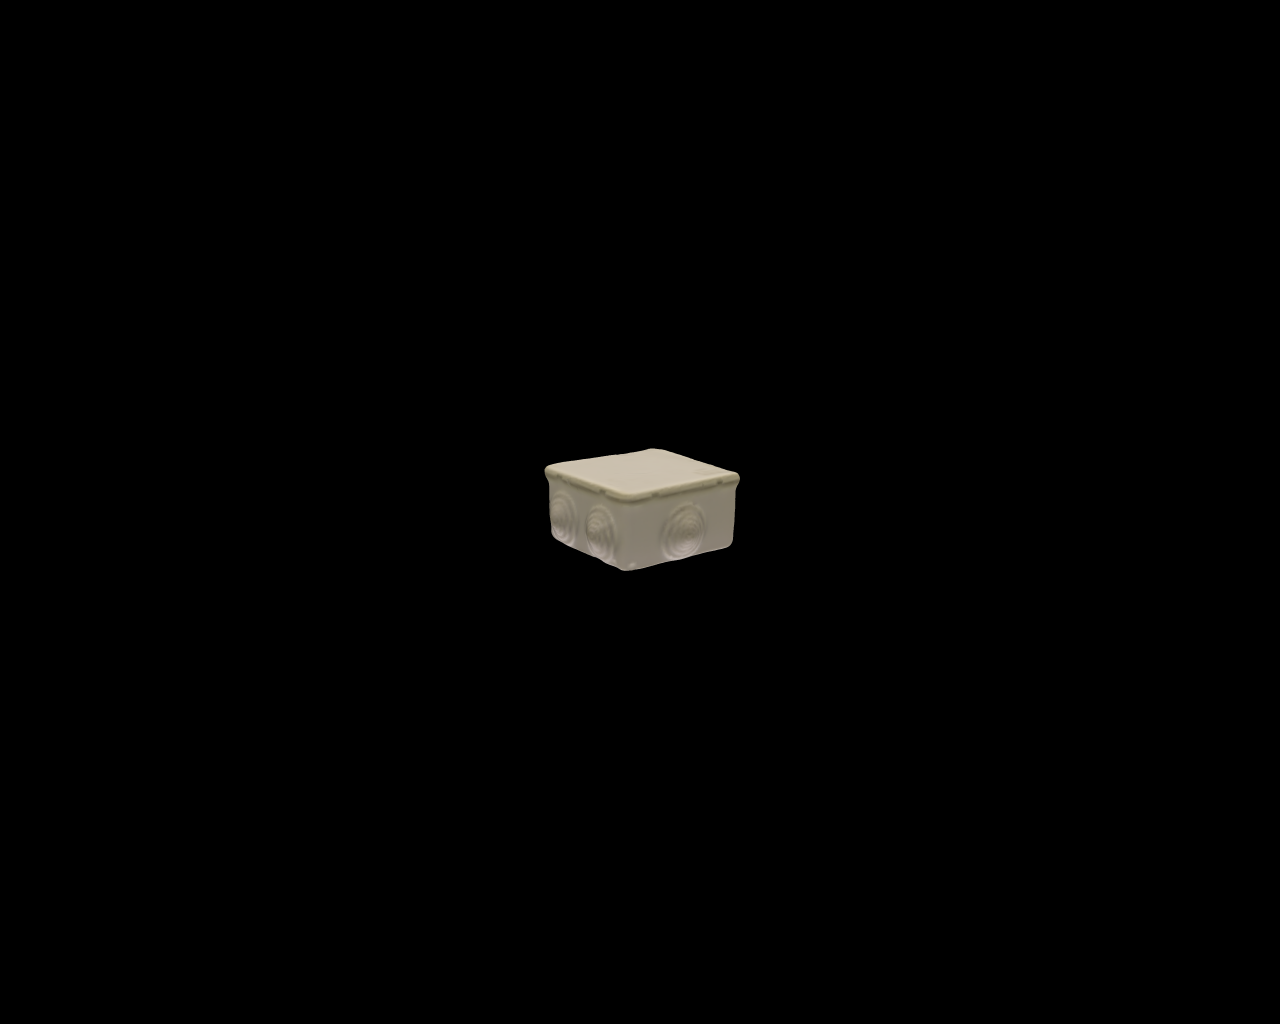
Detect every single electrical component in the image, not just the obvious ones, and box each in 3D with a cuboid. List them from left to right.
[{"bbox_3d":[0.001,-0.003,0.650,0.100,0.048,0.100,-11,19,-34],"label":"electrical component"}]
